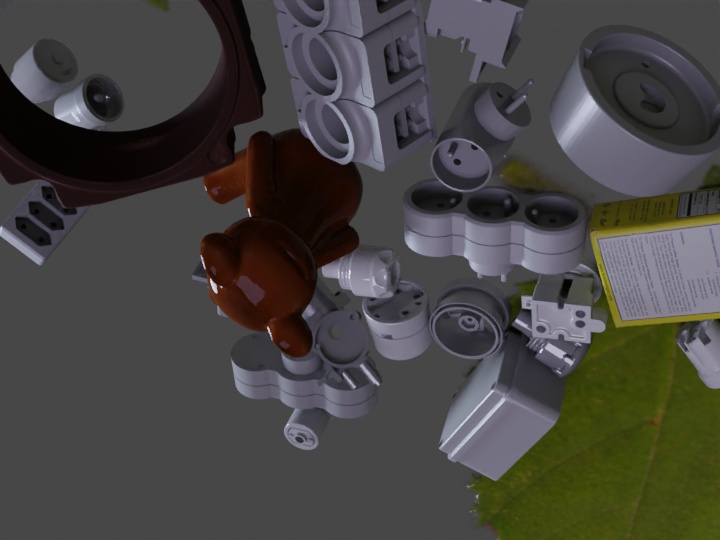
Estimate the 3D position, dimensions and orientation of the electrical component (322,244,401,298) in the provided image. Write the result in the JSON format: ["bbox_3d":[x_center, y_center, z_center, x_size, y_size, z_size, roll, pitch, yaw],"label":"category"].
[{"bbox_3d":[0.000,0.000,0.888,0.062,0.043,0.043,5,130,22],"label":"electrical component"}]

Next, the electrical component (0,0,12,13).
[{"bbox_3d":[-0.298,-0.216,0.795,0.062,0.096,0.061,39,130,-11],"label":"electrical component"}]

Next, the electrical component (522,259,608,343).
[{"bbox_3d":[0.160,0.022,0.828,0.066,0.055,0.048,6,131,19],"label":"electrical component"}]

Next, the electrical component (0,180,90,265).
[{"bbox_3d":[-0.285,-0.043,0.967,0.047,0.065,0.077,39,161,-12],"label":"electrical component"}]

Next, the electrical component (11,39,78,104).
[{"bbox_3d":[-0.262,-0.155,0.872,0.078,0.040,0.040,-28,114,38],"label":"electrical component"}]

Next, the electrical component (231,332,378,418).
[{"bbox_3d":[-0.052,0.083,0.977,0.138,0.052,0.073,10,131,16],"label":"electrical component"}]

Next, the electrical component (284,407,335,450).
[{"bbox_3d":[-0.044,0.136,1.008,0.044,0.065,0.044,14,133,15],"label":"electrical component"}]

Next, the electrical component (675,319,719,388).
[{"bbox_3d":[0.270,0.061,0.827,0.040,0.040,0.046,-31,106,39],"label":"electrical component"}]

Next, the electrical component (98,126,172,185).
[{"bbox_3d":[-0.191,-0.090,0.896,0.078,0.040,0.040,22,134,4],"label":"electrical component"}]

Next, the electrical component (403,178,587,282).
[{"bbox_3d":[0.101,-0.021,0.820,0.138,0.052,0.073,9,131,16],"label":"electrical component"}]

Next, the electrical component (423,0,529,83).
[{"bbox_3d":[0.078,-0.171,0.709,0.064,0.042,0.081,22,133,10],"label":"electrical component"}]

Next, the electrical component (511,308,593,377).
[{"bbox_3d":[0.153,0.053,0.868,0.062,0.048,0.048,32,134,4],"label":"electrical component"}]

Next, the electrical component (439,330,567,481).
[{"bbox_3d":[0.121,0.114,0.911,0.057,0.078,0.113,28,134,-5],"label":"electrical component"}]

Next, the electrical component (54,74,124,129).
[{"bbox_3d":[-0.221,-0.133,0.874,0.046,0.040,0.040,-15,121,40],"label":"electrical component"}]

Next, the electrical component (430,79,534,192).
[{"bbox_3d":[0.090,-0.102,0.737,0.043,0.077,0.079,40,132,-11],"label":"electrical component"}]

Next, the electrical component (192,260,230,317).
[{"bbox_3d":[-0.101,0.011,0.944,0.081,0.042,0.063,15,136,12],"label":"electrical component"}]

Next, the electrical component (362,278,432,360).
[{"bbox_3d":[0.033,0.042,0.904,0.055,0.055,0.047,5,134,20],"label":"electrical component"}]

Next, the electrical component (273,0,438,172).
[{"bbox_3d":[-0.008,-0.151,0.725,0.089,0.062,0.150,29,142,40],"label":"electrical component"}]

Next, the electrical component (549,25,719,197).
[{"bbox_3d":[0.173,-0.096,0.689,0.108,0.108,0.060,29,140,-2],"label":"electrical component"}]
